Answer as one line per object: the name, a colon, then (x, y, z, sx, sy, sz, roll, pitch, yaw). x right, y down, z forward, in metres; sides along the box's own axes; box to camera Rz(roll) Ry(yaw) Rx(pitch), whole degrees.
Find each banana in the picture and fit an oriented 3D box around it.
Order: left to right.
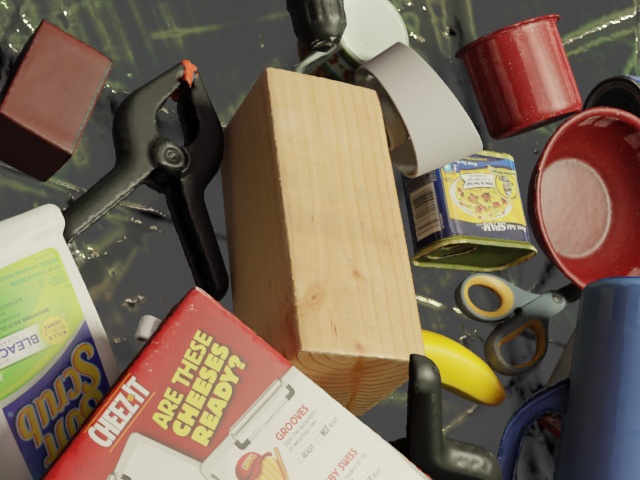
banana: (0.055, 0.096, 0.771, 0.197, 0.037, 0.069, -2, 92, -34)

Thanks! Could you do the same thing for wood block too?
wood block: (-0.004, 0.001, 0.703, 0.090, 0.091, 0.206, 8, 57, -27)

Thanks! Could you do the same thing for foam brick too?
foam brick: (-0.174, -0.086, 0.671, 0.051, 0.053, 0.078, 29, 57, -22)

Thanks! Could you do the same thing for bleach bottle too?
bleach bottle: (-0.143, 0.112, 0.611, 0.102, 0.068, 0.251, -27, 91, -36)

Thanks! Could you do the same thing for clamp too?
clamp: (-0.098, -0.040, 0.714, 0.120, 0.039, 0.171, 33, 56, -25)
clamp: (0.062, 0.143, 0.694, 0.209, 0.165, 0.036, 31, 43, -32)

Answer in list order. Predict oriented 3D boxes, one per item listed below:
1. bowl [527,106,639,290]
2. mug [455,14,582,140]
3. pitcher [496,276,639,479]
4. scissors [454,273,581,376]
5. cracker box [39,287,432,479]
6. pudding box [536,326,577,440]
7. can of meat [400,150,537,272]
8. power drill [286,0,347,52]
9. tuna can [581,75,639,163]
bowl: (0.232, -0.030, 0.910, 0.161, 0.055, 0.162, 2, 85, -26)
mug: (0.175, -0.136, 0.915, 0.117, 0.093, 0.081, -12, 83, -73)
pitcher: (0.223, 0.152, 0.775, 0.149, 0.145, 0.243, 14, 79, -34)
scissors: (0.175, 0.041, 0.882, 0.096, 0.016, 0.201, 45, 42, 4)
cracker box: (-0.038, 0.157, 0.568, 0.213, 0.072, 0.164, 39, 56, -6)
pudding box: (0.234, 0.124, 0.868, 0.090, 0.039, 0.113, 41, 63, -16)
can of meat: (0.115, -0.024, 0.842, 0.101, 0.058, 0.084, 5, 68, -33)
power drill: (-0.051, -0.231, 0.733, 0.187, 0.057, 0.184, 8, 67, -57)
tuna can: (0.277, -0.106, 0.966, 0.033, 0.086, 0.086, -2, 74, -33)
